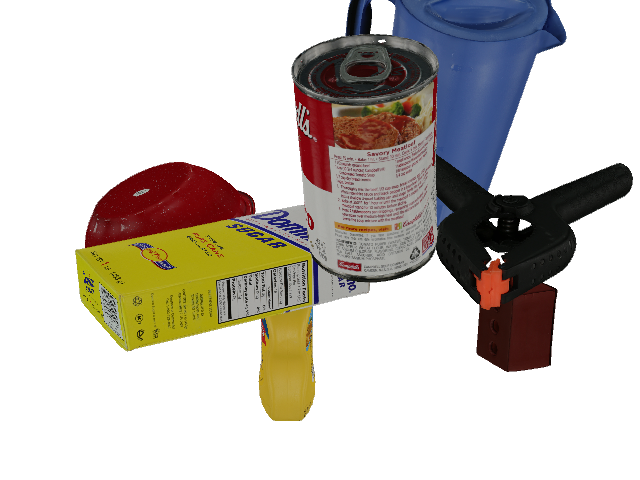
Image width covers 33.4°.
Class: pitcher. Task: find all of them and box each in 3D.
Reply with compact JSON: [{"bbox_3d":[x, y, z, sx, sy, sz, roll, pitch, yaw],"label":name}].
[{"bbox_3d":[0.109,-0.133,0.979,0.144,0.149,0.243,-17,-39,-21],"label":"pitcher"}]

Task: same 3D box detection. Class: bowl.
[{"bbox_3d":[-0.139,-0.020,0.906,0.162,0.055,0.162,-19,27,10],"label":"bowl"}]

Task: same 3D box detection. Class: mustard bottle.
[{"bbox_3d":[-0.032,0.079,1.037,0.058,0.192,0.096,1,38,-1],"label":"mustard bottle"}]

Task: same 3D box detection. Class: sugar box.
[{"bbox_3d":[-0.064,0.020,0.715,0.176,0.048,0.093,-15,26,-26],"label":"sugar box"}]

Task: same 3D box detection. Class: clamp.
[{"bbox_3d":[0.125,-0.015,0.761,0.165,0.036,0.209,7,28,22],"label":"clamp"}]

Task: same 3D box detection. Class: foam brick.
[{"bbox_3d":[0.183,0.077,0.998,0.051,0.078,0.053,-7,18,-27],"label":"foam brick"}]

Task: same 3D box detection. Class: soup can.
[{"bbox_3d":[0.024,-0.039,0.517,0.068,0.102,0.068,-3,35,2],"label":"soup can"}]
